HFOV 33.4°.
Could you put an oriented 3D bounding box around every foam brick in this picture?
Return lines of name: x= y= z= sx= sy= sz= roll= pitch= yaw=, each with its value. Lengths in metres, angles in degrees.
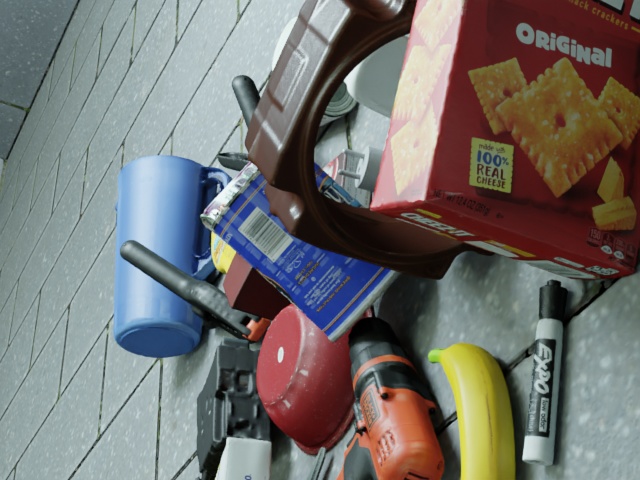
foam brick: x=-0.051 y=0.046 z=1.075 sx=0.051 sy=0.078 sz=0.053 roll=-62 pitch=25 yaw=19

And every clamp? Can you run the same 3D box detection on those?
clamp: x=-0.060 y=-0.083 z=1.158 sx=0.171 sy=0.039 sz=0.120 roll=57 pitch=149 yaw=27
clamp: x=-0.117 y=0.076 z=1.180 sx=0.210 sy=0.164 sz=0.036 roll=23 pitch=73 yaw=45

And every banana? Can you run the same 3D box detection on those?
banana: x=0.107 y=0.143 z=0.718 sx=0.070 sy=0.037 sz=0.198 roll=110 pitch=164 yaw=-49

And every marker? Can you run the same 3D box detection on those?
marker: x=0.146 y=0.084 z=0.689 sx=0.020 sy=0.020 sz=0.121 roll=-26 pitch=50 yaw=59

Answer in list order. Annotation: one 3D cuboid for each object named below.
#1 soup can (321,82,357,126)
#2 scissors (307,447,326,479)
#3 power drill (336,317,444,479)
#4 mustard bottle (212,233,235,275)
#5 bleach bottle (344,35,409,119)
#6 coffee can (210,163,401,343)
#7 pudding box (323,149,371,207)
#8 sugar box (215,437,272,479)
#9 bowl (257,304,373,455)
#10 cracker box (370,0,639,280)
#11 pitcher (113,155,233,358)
soup can: x=-0.010 y=-0.154 z=1.137 sx=0.102 sy=0.068 sz=0.068 roll=-13 pitch=62 yaw=63
scissors: x=-0.028 y=0.287 z=0.928 sx=0.202 sy=0.016 sz=0.096 roll=-64 pitch=22 yaw=20
power drill: x=0.023 y=0.173 z=0.848 sx=0.188 sy=0.057 sz=0.184 roll=-62 pitch=20 yaw=24
mustard bottle: x=-0.080 y=0.000 z=1.193 sx=0.096 sy=0.058 sz=0.192 roll=-63 pitch=24 yaw=6
bleach bottle: x=0.040 y=-0.180 z=1.002 sx=0.068 sy=0.102 sz=0.251 roll=-60 pitch=27 yaw=13
coffee can: x=-0.006 y=0.001 z=0.890 sx=0.103 sy=0.140 sz=0.103 roll=-48 pitch=-2 yaw=-2
pudding box: x=0.011 y=-0.019 z=1.032 sx=0.090 sy=0.039 sz=0.113 roll=-39 pitch=40 yaw=52
sugar box: x=-0.076 y=0.250 z=0.965 sx=0.176 sy=0.048 sz=0.093 roll=115 pitch=161 yaw=-60
bowl: x=-0.014 y=0.111 z=0.976 sx=0.162 sy=0.055 sz=0.162 roll=-45 pitch=35 yaw=46
cracker box: x=0.135 y=-0.098 z=0.661 sx=0.072 sy=0.164 sz=0.213 roll=-5 pitch=70 yaw=63
pitcher: x=-0.192 y=0.019 z=1.362 sx=0.149 sy=0.144 sz=0.243 roll=121 pitch=152 yaw=-56
